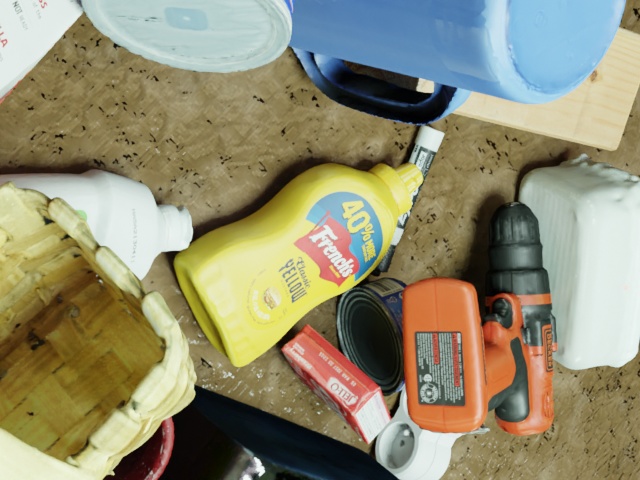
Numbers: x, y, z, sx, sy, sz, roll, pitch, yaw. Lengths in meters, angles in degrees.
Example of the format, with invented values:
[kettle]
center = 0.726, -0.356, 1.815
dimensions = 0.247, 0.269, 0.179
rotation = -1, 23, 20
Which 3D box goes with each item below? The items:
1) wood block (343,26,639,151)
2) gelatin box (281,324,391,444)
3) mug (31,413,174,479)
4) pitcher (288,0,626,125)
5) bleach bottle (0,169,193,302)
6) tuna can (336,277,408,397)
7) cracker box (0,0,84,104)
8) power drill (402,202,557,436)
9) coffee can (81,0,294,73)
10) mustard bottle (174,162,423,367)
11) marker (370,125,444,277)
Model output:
[wood block]
center = 0.130, -0.131, 0.770
dimensions = 0.205, 0.090, 0.091
rotation = 8, 104, -36
[gelatin box]
center = 0.013, 0.107, 0.781
dimensions = 0.030, 0.073, 0.089
rotation = -45, 157, -10
[mug]
center = -0.151, 0.129, 0.695
dimensions = 0.093, 0.082, 0.117
rotation = -27, 122, -23
[pitcher]
center = 0.049, -0.147, 0.611
dimensions = 0.149, 0.243, 0.145
rotation = 22, 95, -45
[bleach bottle]
center = -0.193, 0.012, 0.632
dimensions = 0.250, 0.068, 0.103
rotation = -7, 115, -34
[tuna can]
center = 0.050, 0.072, 0.804
dimensions = 0.033, 0.086, 0.086
rotation = -17, 118, -29
[cracker box]
center = -0.178, -0.166, 0.503
dimensions = 0.164, 0.072, 0.213
rotation = 62, 39, -35
[power drill]
center = 0.125, 0.062, 0.787
dimensions = 0.187, 0.057, 0.184
rotation = -1, 85, -59
[coffee can]
center = -0.055, -0.170, 0.537
dimensions = 0.102, 0.103, 0.140
rotation = 23, 66, -38
[mustard bottle]
center = -0.005, 0.001, 0.755
dimensions = 0.191, 0.058, 0.096
rotation = -34, 127, -18
[marker]
center = 0.063, -0.028, 0.813
dimensions = 0.020, 0.020, 0.121
rotation = 16, 100, -37
